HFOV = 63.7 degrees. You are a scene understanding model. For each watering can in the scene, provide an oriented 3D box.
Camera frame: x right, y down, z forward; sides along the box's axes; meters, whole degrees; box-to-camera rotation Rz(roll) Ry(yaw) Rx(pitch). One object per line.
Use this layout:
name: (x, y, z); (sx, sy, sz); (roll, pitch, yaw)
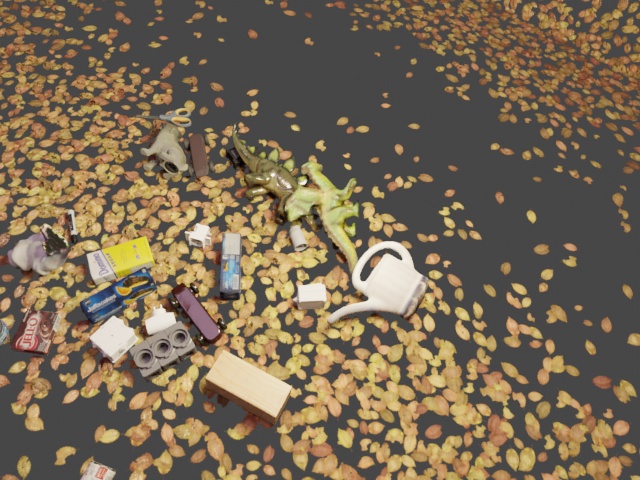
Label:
watering can: (0.187, 0.158, 1.536); (0.225, 0.102, 0.354); (31, 62, 11)

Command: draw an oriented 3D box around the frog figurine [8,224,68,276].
frog figurine: (-0.825, 0.045, 1.508); (0.158, 0.122, 0.139); (-33, 72, 15)

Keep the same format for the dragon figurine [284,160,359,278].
dragon figurine: (0.005, -0.083, 1.642); (0.243, 0.120, 0.418); (4, 64, -10)
